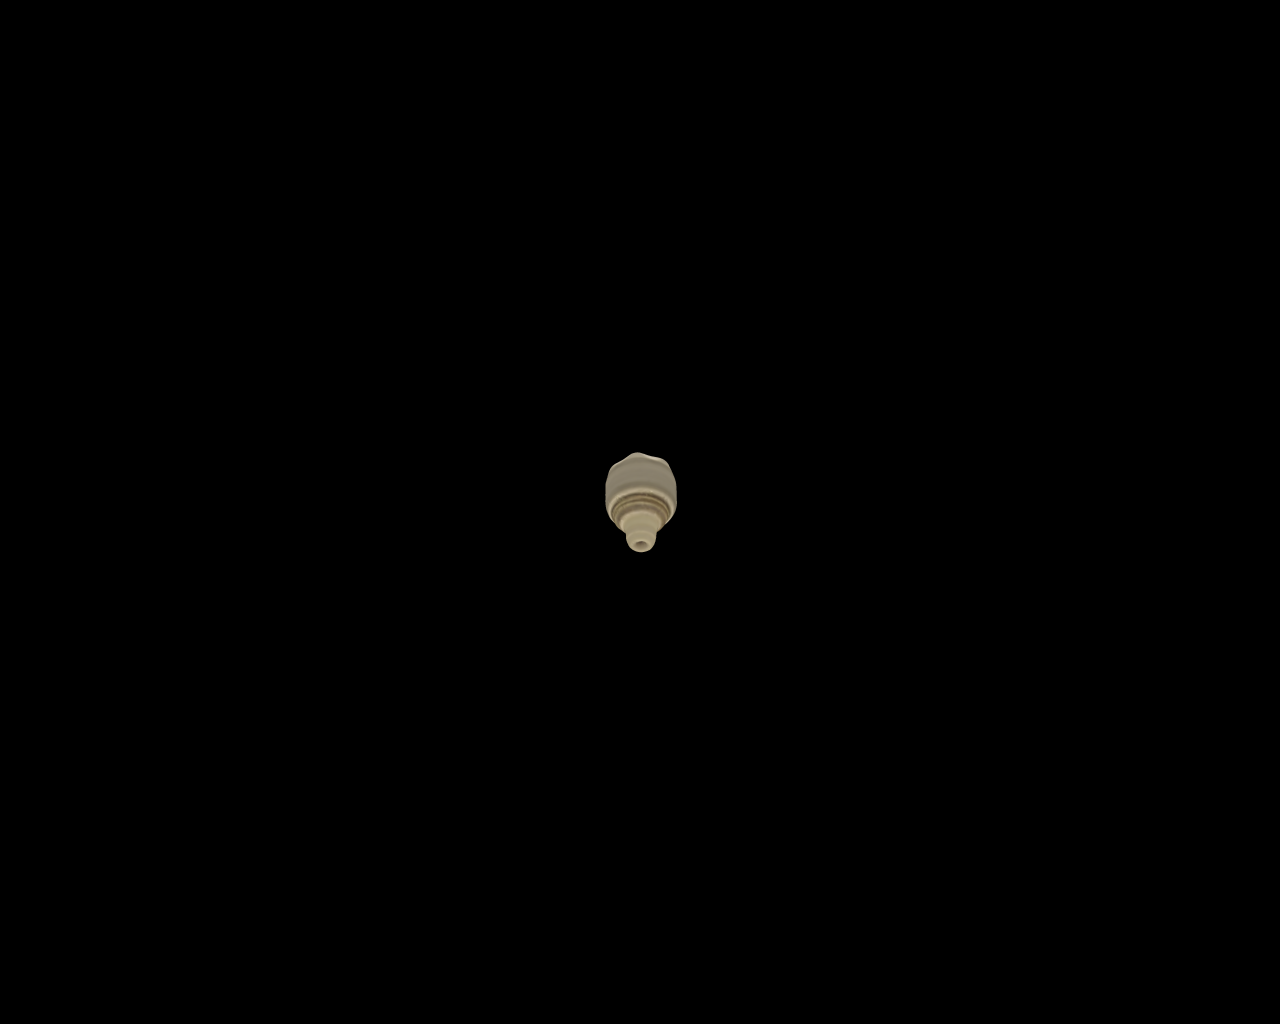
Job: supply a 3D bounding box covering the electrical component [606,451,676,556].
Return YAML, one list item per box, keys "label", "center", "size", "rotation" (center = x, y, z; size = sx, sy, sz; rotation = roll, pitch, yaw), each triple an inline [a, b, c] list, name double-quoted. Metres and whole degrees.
- label: "electrical component"
  center: [0.001, -0.003, 0.650]
  size: [0.043, 0.062, 0.043]
  rotation: [0, -41, 0]
